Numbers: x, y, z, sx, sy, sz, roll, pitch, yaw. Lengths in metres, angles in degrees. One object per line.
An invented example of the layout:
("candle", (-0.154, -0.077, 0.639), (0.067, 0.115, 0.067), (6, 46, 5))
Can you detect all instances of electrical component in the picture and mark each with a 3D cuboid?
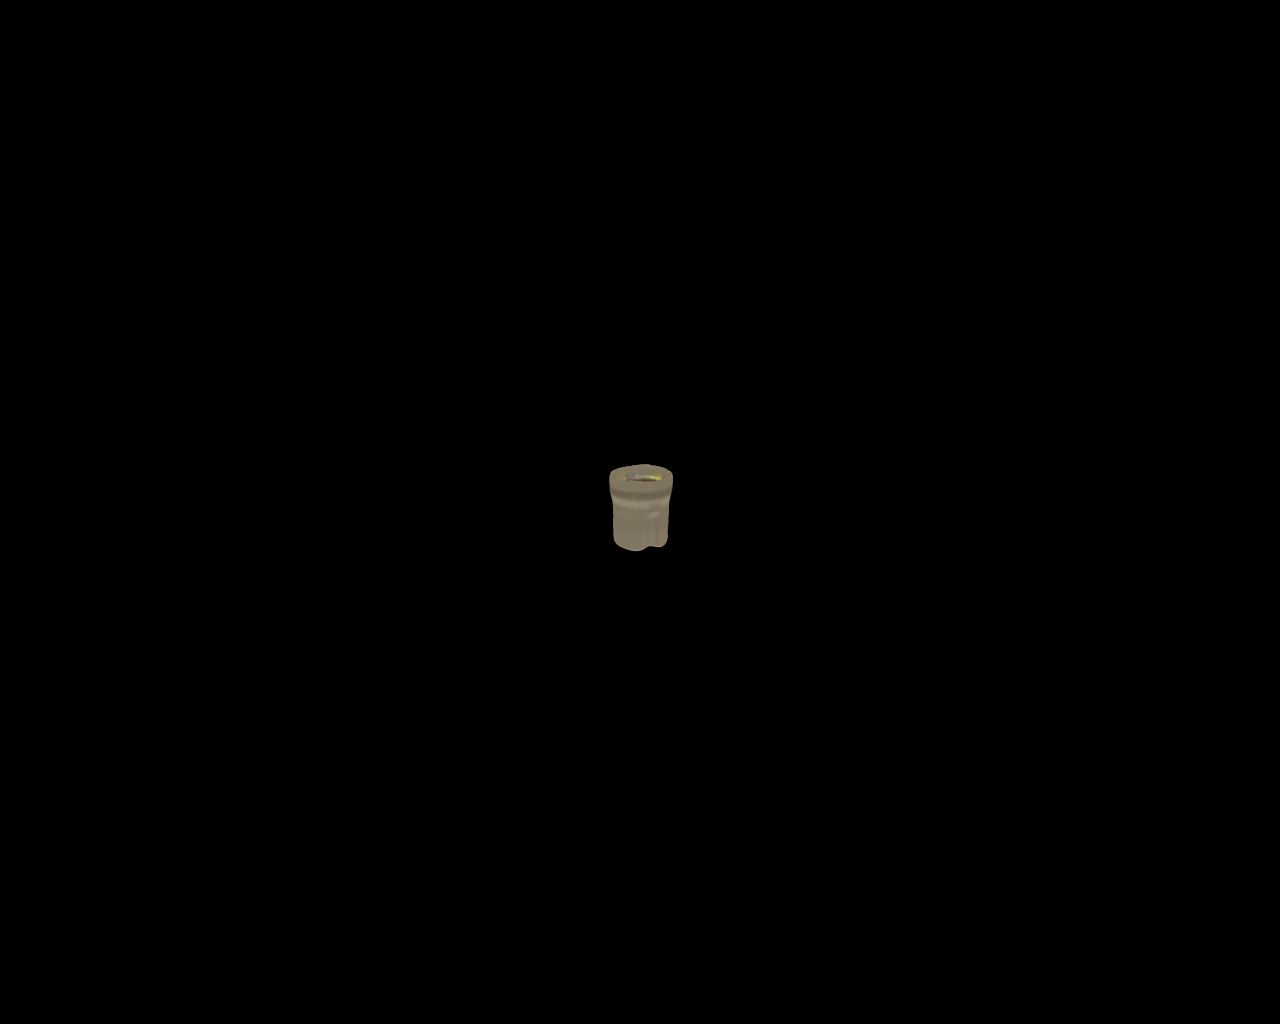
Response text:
("electrical component", (0.001, -0.003, 0.650), (0.040, 0.046, 0.040), (0, 17, 0))
